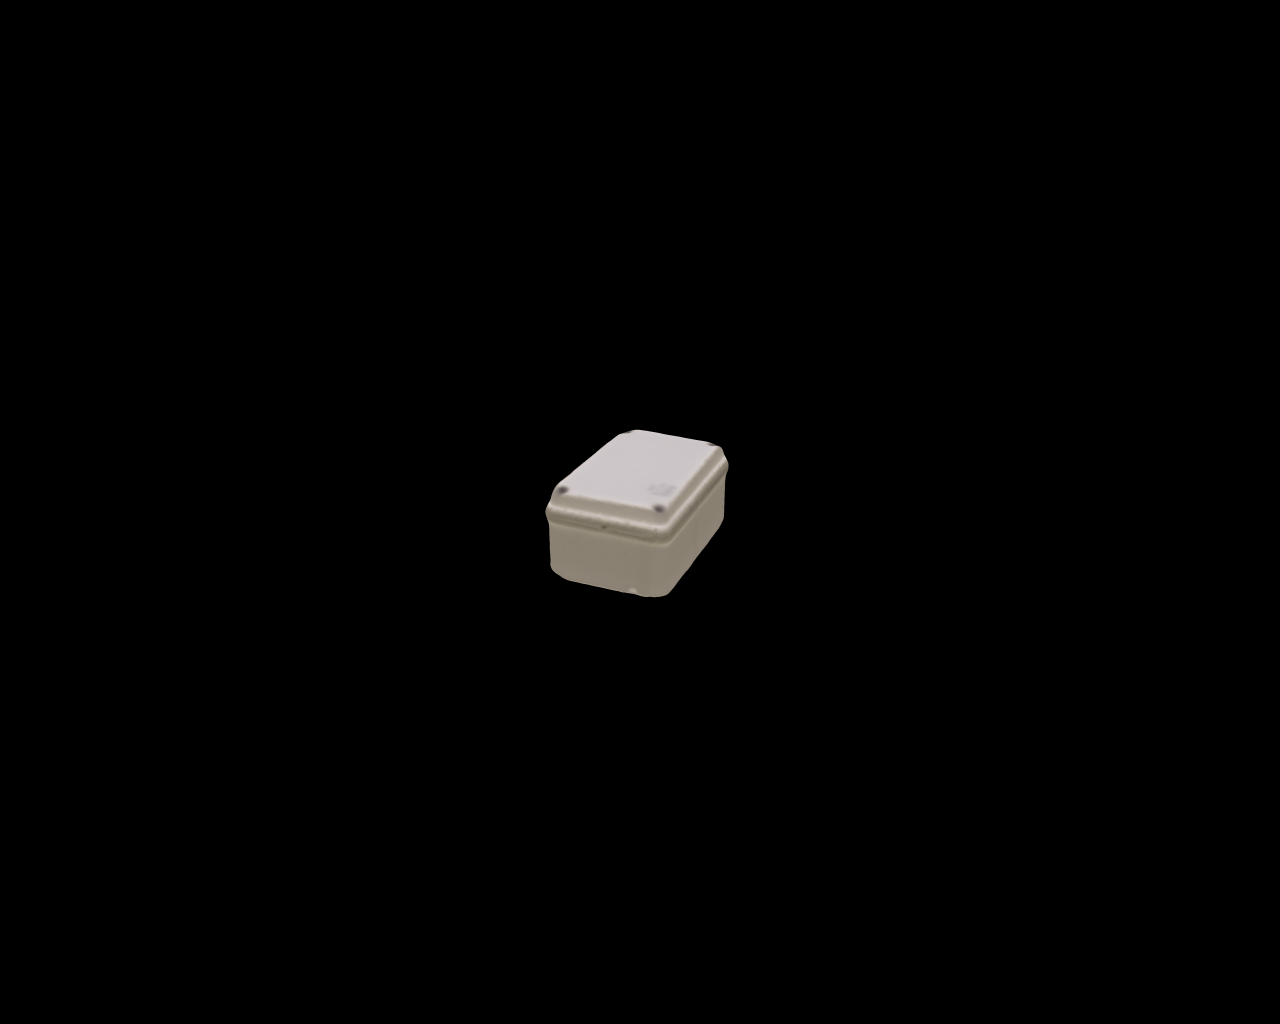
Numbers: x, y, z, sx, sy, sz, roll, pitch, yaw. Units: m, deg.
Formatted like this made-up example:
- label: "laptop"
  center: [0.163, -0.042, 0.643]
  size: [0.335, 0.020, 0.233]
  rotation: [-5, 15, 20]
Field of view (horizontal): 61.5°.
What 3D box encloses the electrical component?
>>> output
- label: "electrical component"
  center: [0.001, -0.003, 0.650]
  size: [0.078, 0.057, 0.113]
  rotation: [11, 29, 21]
